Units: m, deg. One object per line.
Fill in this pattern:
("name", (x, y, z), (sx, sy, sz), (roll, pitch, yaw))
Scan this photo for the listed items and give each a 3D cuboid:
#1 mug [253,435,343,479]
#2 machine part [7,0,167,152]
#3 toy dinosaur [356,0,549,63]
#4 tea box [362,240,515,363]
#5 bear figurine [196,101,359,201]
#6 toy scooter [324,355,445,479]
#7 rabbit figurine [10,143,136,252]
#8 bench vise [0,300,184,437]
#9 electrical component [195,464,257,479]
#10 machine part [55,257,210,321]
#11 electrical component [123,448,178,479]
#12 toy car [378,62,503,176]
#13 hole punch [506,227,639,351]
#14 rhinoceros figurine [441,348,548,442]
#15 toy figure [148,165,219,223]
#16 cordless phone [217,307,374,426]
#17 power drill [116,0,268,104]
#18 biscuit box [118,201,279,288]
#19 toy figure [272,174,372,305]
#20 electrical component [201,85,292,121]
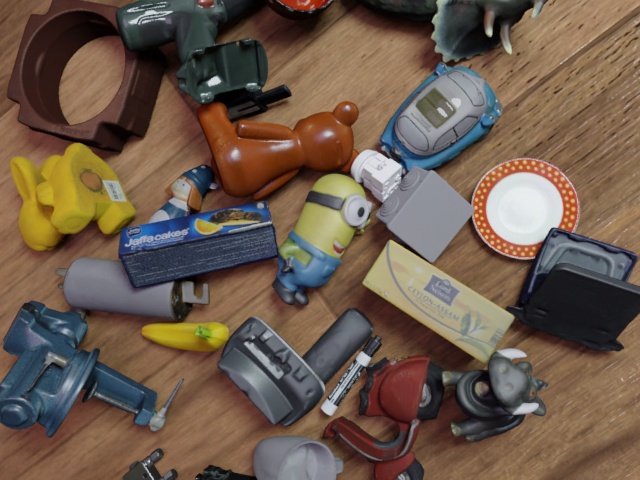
("mug", (-0.032, 0.285, 0.690), (0.107, 0.109, 0.080), (-9, 83, 55))
("machine part", (-0.346, -0.244, 0.807), (0.202, 0.087, 0.201), (15, 89, 12))
("toy dinosaur", (0.112, -0.358, 0.706), (0.405, 0.131, 0.192), (24, 90, 19))
("tea box", (0.144, 0.074, 0.666), (0.170, 0.098, 0.068), (34, 93, 15))
("bear figurine", (-0.051, -0.133, 0.724), (0.196, 0.120, 0.132), (-22, 46, -11))
("toy scooter", (0.079, 0.224, 0.681), (0.135, 0.075, 0.183), (15, 91, 19))
("rabbit figurine", (-0.388, -0.053, 0.788), (0.173, 0.122, 0.162), (-35, 86, 27))
("bench vise", (-0.320, 0.188, 0.739), (0.240, 0.224, 0.129), (31, 98, -17))
("electrical component", (-0.115, 0.382, 0.717), (0.115, 0.058, 0.134), (4, 86, 15))
("machine part", (-0.271, 0.069, 0.768), (0.243, 0.079, 0.079), (5, 86, 12))
("electrical component", (-0.250, 0.345, 0.767), (0.094, 0.021, 0.063), (-41, 78, 7))
("toy car", (0.150, -0.159, 0.682), (0.162, 0.103, 0.109), (-38, 78, 5))
("hole punch", (0.307, 0.057, 0.640), (0.142, 0.092, 0.115), (18, 133, 4))
("rhinoceros figurine", (0.197, 0.178, 0.599), (0.112, 0.190, 0.073), (-10, 61, 14))
("toy figure", (-0.203, -0.042, 0.773), (0.064, 0.058, 0.154), (29, 90, -3))
("cordless phone", (-0.031, 0.140, 0.718), (0.147, 0.088, 0.184), (44, 84, 12))
("power drill", (-0.139, -0.278, 0.709), (0.232, 0.085, 0.207), (-19, 59, -16))
("biscuit box", (-0.161, 0.004, 0.719), (0.203, 0.062, 0.059), (-12, 39, -7))
("toy figure", (-0.003, -0.003, 0.712), (0.089, 0.082, 0.180), (35, 98, 5))
("electrical component", (-0.104, -0.207, 0.756), (0.119, 0.075, 0.047), (-19, 83, 14))
